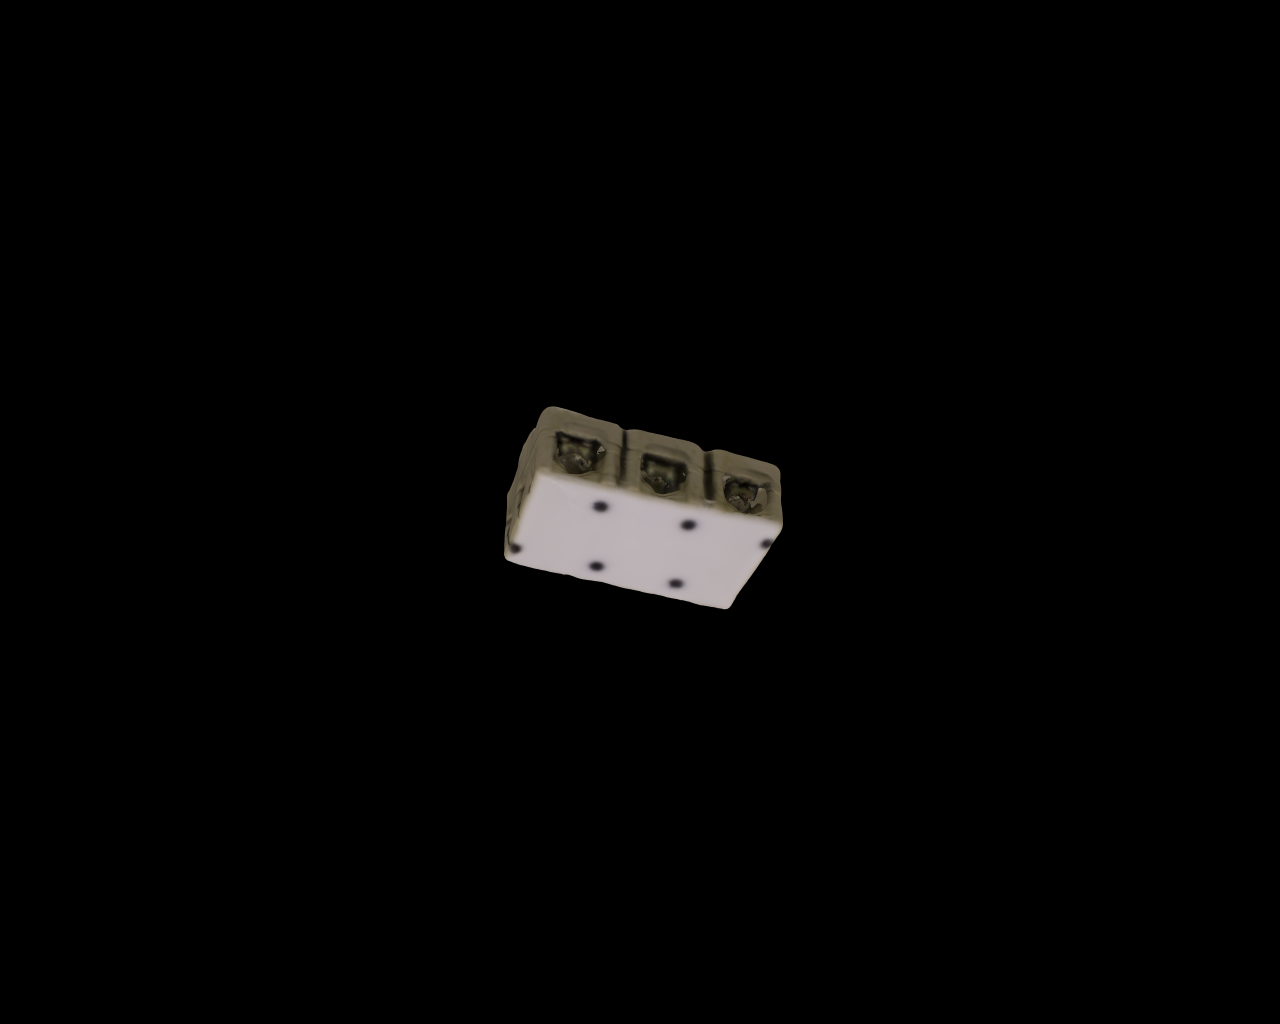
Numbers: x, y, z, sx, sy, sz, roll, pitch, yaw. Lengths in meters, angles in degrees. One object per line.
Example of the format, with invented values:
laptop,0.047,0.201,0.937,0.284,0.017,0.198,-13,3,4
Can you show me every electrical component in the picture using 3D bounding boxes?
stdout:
electrical component,0.001,-0.003,0.650,0.150,0.062,0.089,14,-43,-15
